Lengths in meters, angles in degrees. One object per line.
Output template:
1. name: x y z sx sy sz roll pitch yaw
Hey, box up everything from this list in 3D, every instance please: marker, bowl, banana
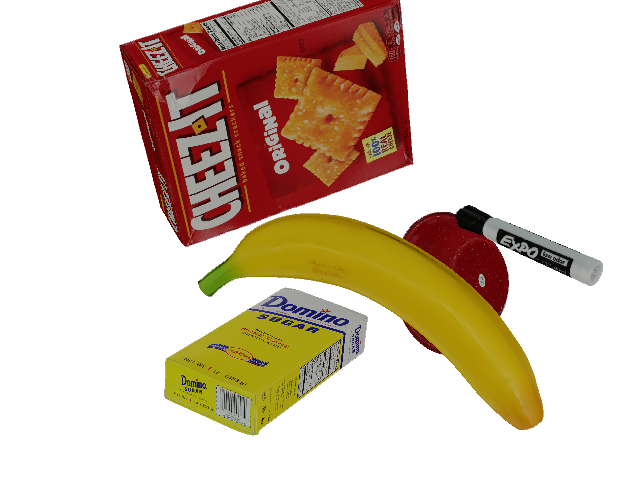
1. marker: 0.147 0.001 0.769 0.121 0.020 0.020 27 18 39
2. bowl: 0.158 0.046 1.181 0.161 0.162 0.055 0 -5 -39
3. banana: 0.036 0.032 0.573 0.198 0.070 0.037 23 14 9

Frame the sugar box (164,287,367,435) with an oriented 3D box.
1. sugar box: -0.043 0.098 0.916 0.093 0.048 0.175 18 30 27

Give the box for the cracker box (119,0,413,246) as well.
1. cracker box: -0.035 -0.105 0.859 0.213 0.164 0.072 -21 42 -15
